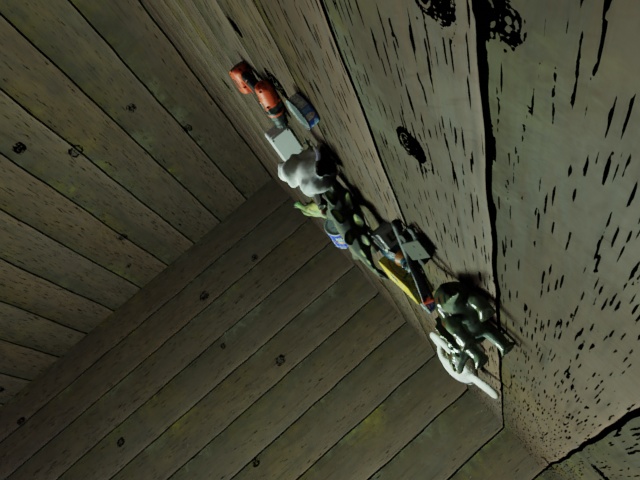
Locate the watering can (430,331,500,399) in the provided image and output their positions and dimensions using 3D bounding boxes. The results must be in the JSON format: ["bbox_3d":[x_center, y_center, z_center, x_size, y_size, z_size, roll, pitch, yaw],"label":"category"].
[{"bbox_3d":[0.539,0.479,1.914,0.353,0.104,0.220,47,-3,40],"label":"watering can"}]

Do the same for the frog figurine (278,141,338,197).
[{"bbox_3d":[-0.036,-0.180,1.397,0.158,0.139,0.122,-22,-21,38],"label":"frog figurine"}]

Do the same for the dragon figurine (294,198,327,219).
[{"bbox_3d":[0.007,-0.120,2.392,0.243,0.122,0.408,41,-2,4],"label":"dragon figurine"}]
